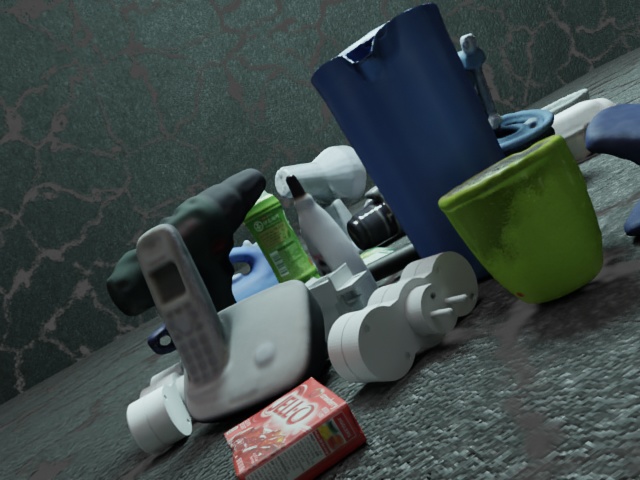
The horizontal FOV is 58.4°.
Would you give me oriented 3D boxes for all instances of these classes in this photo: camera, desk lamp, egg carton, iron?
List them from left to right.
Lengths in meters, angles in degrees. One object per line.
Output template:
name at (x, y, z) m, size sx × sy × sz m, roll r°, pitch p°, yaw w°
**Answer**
iron at (-0.162, 0.076, 1.092) m, size 0.259 × 0.141 × 0.118 m, roll -30°, pitch 5°, yaw -17°
desk lamp at (0.016, -0.066, 1.118) m, size 0.204 × 0.213 × 0.117 m, roll -33°, pitch 6°, yaw -39°
camera at (0.109, -0.046, 1.045) m, size 0.137 × 0.101 × 0.143 m, roll -30°, pitch 5°, yaw -15°
egg carton at (0.359, -0.149, 0.835) m, size 0.150 × 0.069 × 0.107 m, roll -28°, pitch 5°, yaw 14°

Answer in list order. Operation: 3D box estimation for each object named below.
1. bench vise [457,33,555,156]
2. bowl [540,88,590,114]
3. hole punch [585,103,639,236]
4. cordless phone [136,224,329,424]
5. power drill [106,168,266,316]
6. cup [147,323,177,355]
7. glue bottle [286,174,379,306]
bench vise at (0.205, -0.143, 0.747) m, size 0.122 × 0.220 × 0.207 m, roll -31°, pitch 5°, yaw -28°
bowl at (0.412, -0.198, 1.027) m, size 0.167 × 0.075 × 0.167 m, roll -29°, pitch 4°, yaw 3°
hole punch at (0.256, -0.068, 0.404) m, size 0.101 × 0.091 × 0.109 m, roll -25°, pitch 6°, yaw 44°
cordless phone at (-0.084, 0.058, 0.509) m, size 0.147 × 0.185 × 0.094 m, roll -27°, pitch 5°, yaw 23°
power drill at (-0.112, 0.047, 0.662) m, size 0.230 × 0.208 × 0.075 m, roll -32°, pitch 6°, yaw -34°
cup at (-0.142, 0.125, 0.703) m, size 0.118 × 0.095 × 0.091 m, roll -32°, pitch 5°, yaw -35°
glue bottle at (0.006, 0.002, 0.656) m, size 0.037 × 0.173 × 0.078 m, roll -31°, pitch 5°, yaw -22°
